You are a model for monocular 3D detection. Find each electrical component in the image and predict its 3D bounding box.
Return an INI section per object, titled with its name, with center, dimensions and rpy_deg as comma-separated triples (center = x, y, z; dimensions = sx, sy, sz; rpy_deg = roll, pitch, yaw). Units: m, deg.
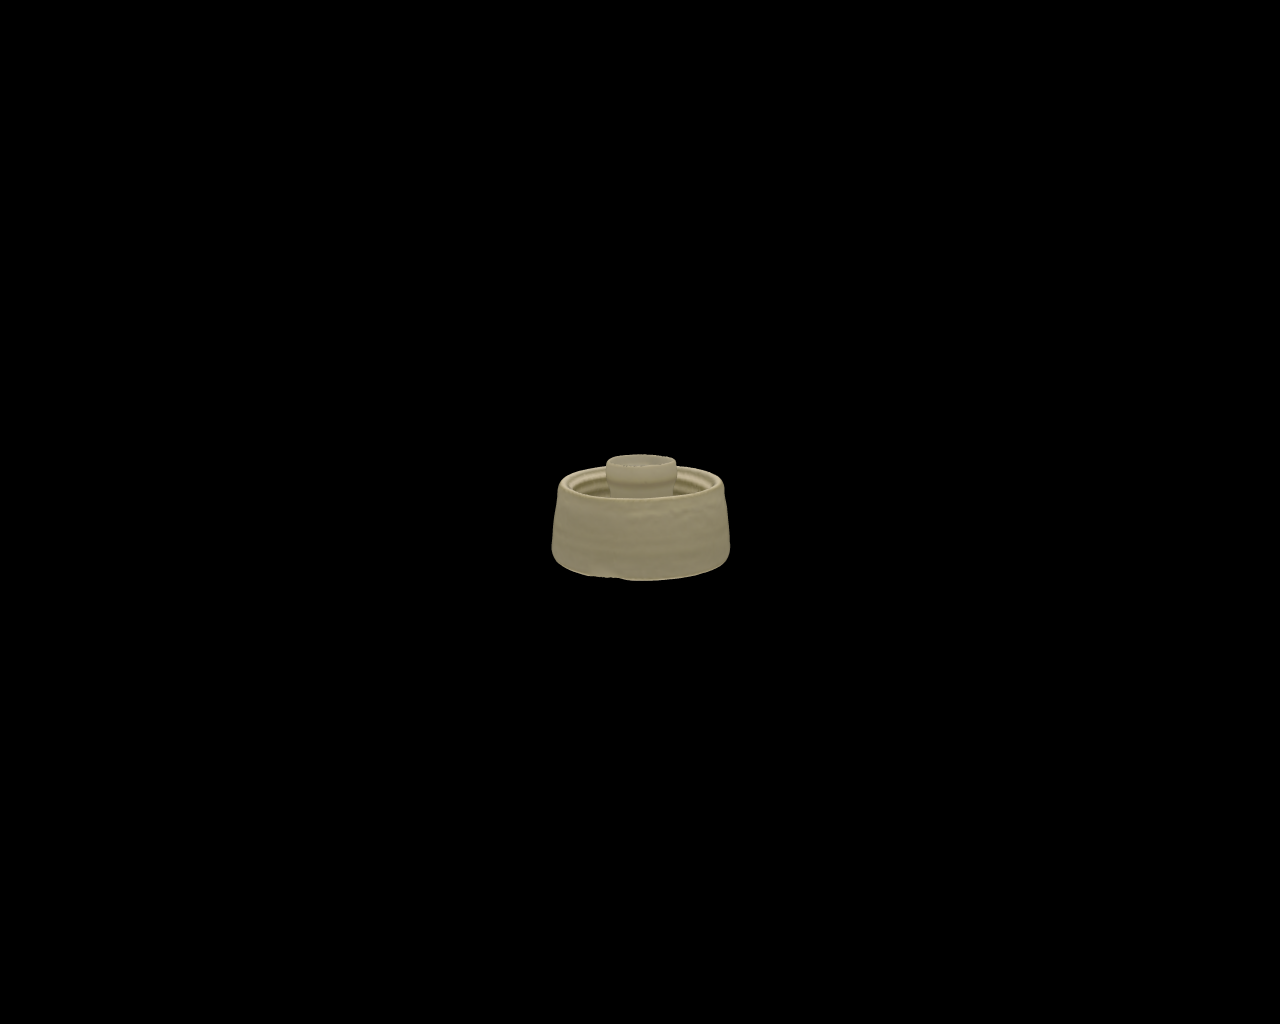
[electrical component]
center = 0.001, -0.003, 0.650
dimensions = 0.108, 0.060, 0.108
rpy_deg = 0, 14, 0
